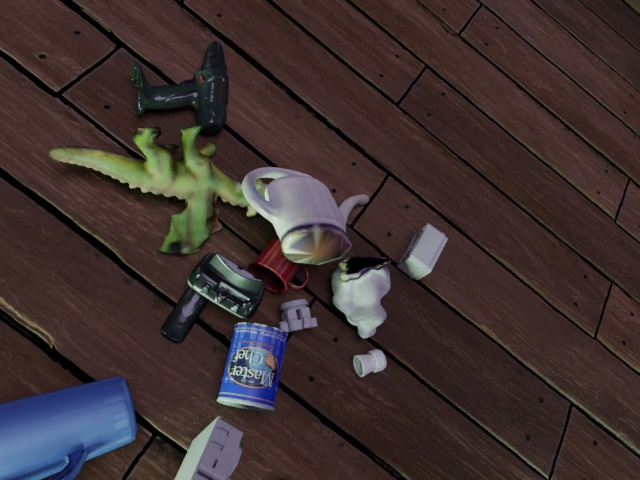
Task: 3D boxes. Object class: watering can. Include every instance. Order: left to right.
[{"bbox_3d":[0.003,-0.053,1.059,0.347,0.102,0.229,9,45,-36],"label":"watering can"}]

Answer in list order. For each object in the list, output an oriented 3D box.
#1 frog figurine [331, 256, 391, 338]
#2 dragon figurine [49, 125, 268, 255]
[{"bbox_3d":[0.093,0.119,1.094,0.139,0.123,0.157,-27,118,-36],"label":"frog figurine"},{"bbox_3d":[-0.289,-0.091,1.018,0.412,0.121,0.244,-12,82,-24],"label":"dragon figurine"}]
